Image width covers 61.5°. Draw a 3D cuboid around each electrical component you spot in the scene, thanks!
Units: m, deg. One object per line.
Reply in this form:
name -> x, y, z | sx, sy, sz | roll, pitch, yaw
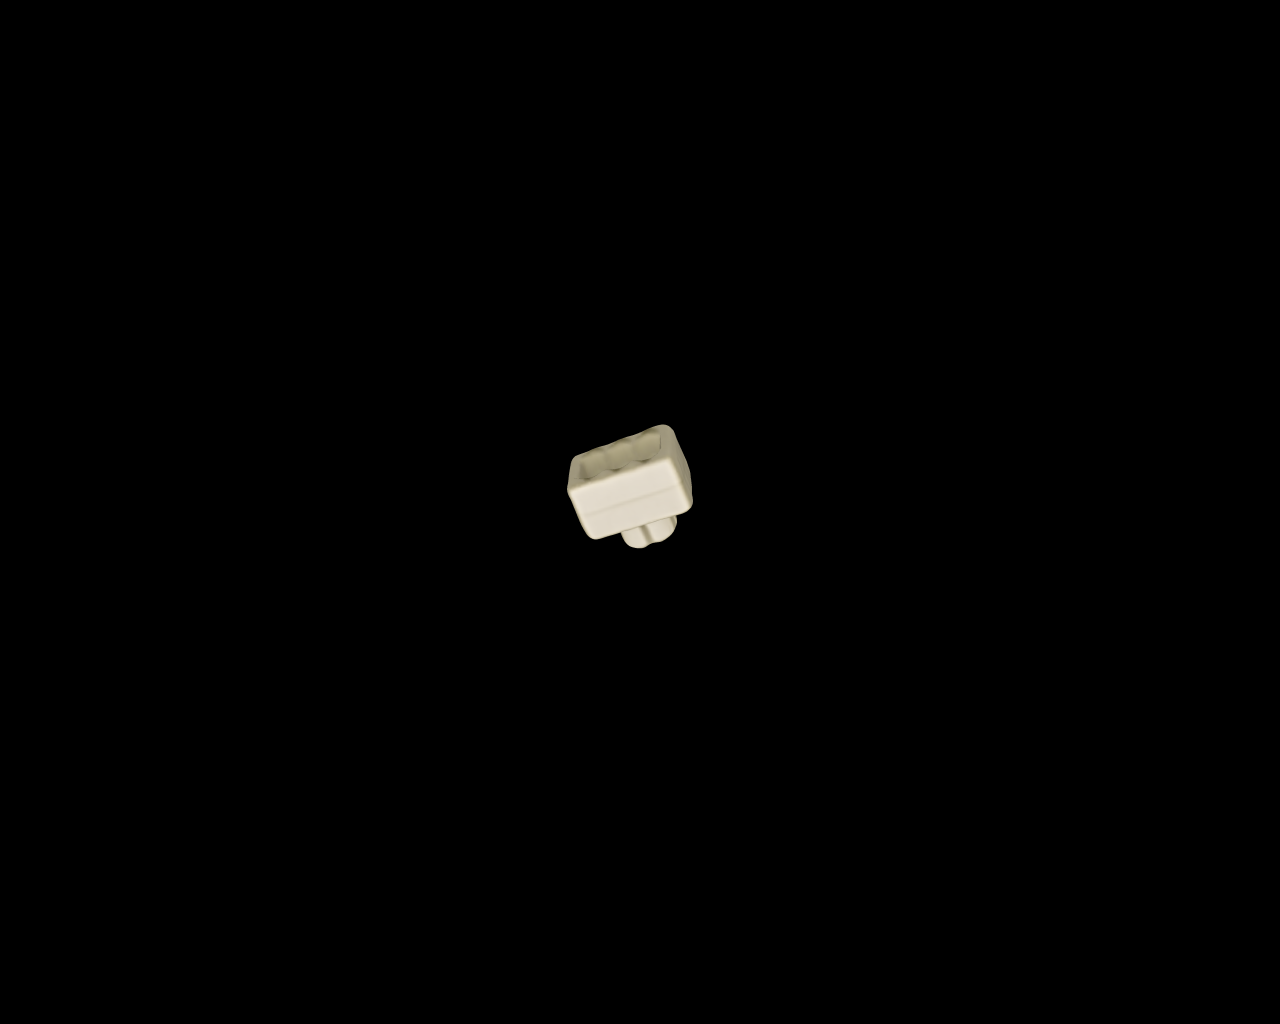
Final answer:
electrical component -> 0.001, -0.003, 0.650 | 0.066, 0.076, 0.047 | -18, 28, 10
